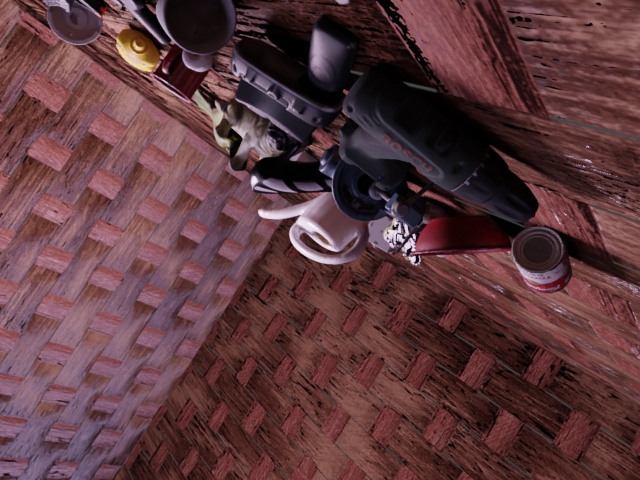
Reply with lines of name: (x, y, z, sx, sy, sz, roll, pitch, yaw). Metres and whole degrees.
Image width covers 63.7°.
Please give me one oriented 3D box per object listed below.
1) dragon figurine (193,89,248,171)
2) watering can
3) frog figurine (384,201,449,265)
dragon figurine: (-0.258, -0.311, 1.306, 0.245, 0.123, 0.404, 41, 172, 16)
watering can: (0.004, -0.066, 1.304, 0.352, 0.226, 0.102, 33, 159, 41)
frog figurine: (0.216, -0.022, 0.975, 0.160, 0.122, 0.138, -8, -170, -30)
